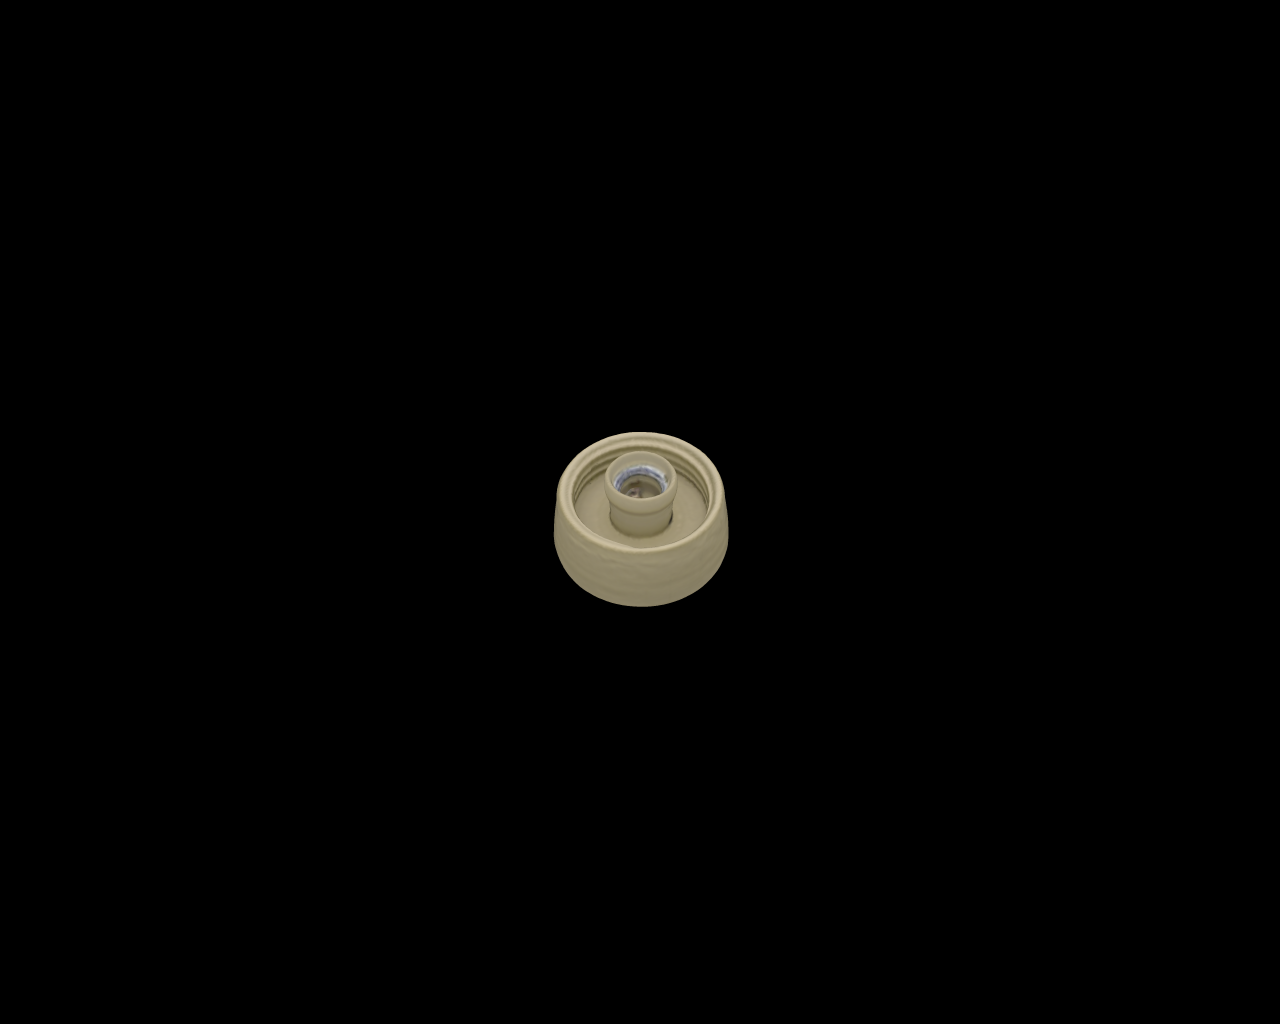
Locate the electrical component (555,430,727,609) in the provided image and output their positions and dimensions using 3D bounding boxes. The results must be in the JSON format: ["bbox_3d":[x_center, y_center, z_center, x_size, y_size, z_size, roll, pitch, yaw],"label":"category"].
[{"bbox_3d":[0.001,-0.003,0.650,0.108,0.108,0.060,0,-41,0],"label":"electrical component"}]
